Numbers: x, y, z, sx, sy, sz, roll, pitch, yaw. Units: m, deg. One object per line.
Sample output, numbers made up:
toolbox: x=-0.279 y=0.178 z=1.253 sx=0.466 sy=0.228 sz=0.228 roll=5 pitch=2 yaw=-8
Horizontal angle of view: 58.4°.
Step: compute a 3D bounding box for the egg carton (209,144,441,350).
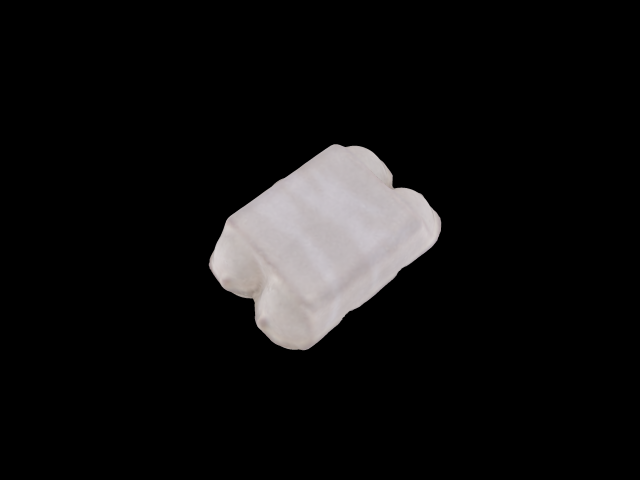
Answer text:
egg carton: x=0.004 y=0.001 z=0.400 sx=0.150 sy=0.069 sz=0.107 roll=-38 pitch=68 yaw=-18
